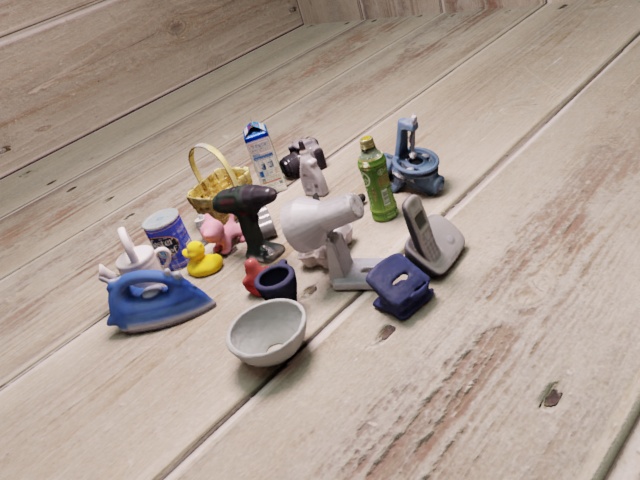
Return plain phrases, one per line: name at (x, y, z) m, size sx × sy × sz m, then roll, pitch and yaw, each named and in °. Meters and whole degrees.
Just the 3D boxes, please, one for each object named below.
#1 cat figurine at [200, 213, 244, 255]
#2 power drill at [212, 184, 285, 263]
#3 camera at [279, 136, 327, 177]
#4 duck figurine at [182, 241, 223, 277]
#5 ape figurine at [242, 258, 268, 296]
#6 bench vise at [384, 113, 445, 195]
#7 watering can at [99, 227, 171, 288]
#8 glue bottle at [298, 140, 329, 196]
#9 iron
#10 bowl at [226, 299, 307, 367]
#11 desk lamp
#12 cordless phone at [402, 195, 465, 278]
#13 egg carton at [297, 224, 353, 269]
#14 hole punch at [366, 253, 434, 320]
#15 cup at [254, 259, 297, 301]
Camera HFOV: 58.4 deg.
cat figurine at (-0.268, -0.026, 1.539) m, size 0.067 × 0.118 × 0.128 m, roll 11°, pitch 42°, yaw 40°
power drill at (-0.165, -0.049, 1.431) m, size 0.228 × 0.209 × 0.076 m, roll 10°, pitch 41°, yaw 38°
camera at (-0.070, -0.269, 1.840) m, size 0.137 × 0.101 × 0.142 m, roll -29°, pitch 32°, yaw -18°
duck figurine at (-0.308, 0.042, 1.483) m, size 0.104 × 0.086 × 0.077 m, roll -5°, pitch 33°, yaw 22°
ape figurine at (-0.147, 0.080, 1.329) m, size 0.078 × 0.092 × 0.076 m, roll -21°, pitch 31°, yaw -4°
bench vise at (0.211, -0.220, 1.493) m, size 0.206 × 0.220 × 0.122 m, roll 0°, pitch 35°, yaw 28°
watering can at (-0.465, 0.059, 1.432) m, size 0.173 × 0.194 × 0.100 m, roll -38°, pitch 36°, yaw -29°
glue bottle at (-0.031, -0.207, 1.648) m, size 0.077 × 0.173 × 0.037 m, roll 8°, pitch 40°, yaw 37°
iron at (-0.385, 0.122, 1.341) m, size 0.258 × 0.142 × 0.118 m, roll -12°, pitch 31°, yaw 11°
bowl at (-0.097, 0.196, 1.134) m, size 0.167 × 0.075 × 0.167 m, roll -13°, pitch 31°, yaw 9°
desk lamp at (0.036, -0.003, 1.245) m, size 0.202 × 0.214 × 0.118 m, roll -3°, pitch 34°, yaw 24°
cordless phone at (0.232, -0.028, 1.209) m, size 0.093 × 0.185 × 0.148 m, roll 7°, pitch 39°, yaw 36°
egg carton at (0.013, 0.005, 1.386) m, size 0.107 × 0.069 × 0.150 m, roll 2°, pitch 36°, yaw 30°
hole punch at (0.161, 0.090, 1.149) m, size 0.109 × 0.091 × 0.100 m, roll -35°, pitch 35°, yaw -26°
cup at (-0.083, 0.106, 1.251) m, size 0.091 × 0.095 × 0.118 m, roll -7°, pitch 33°, yaw 19°
